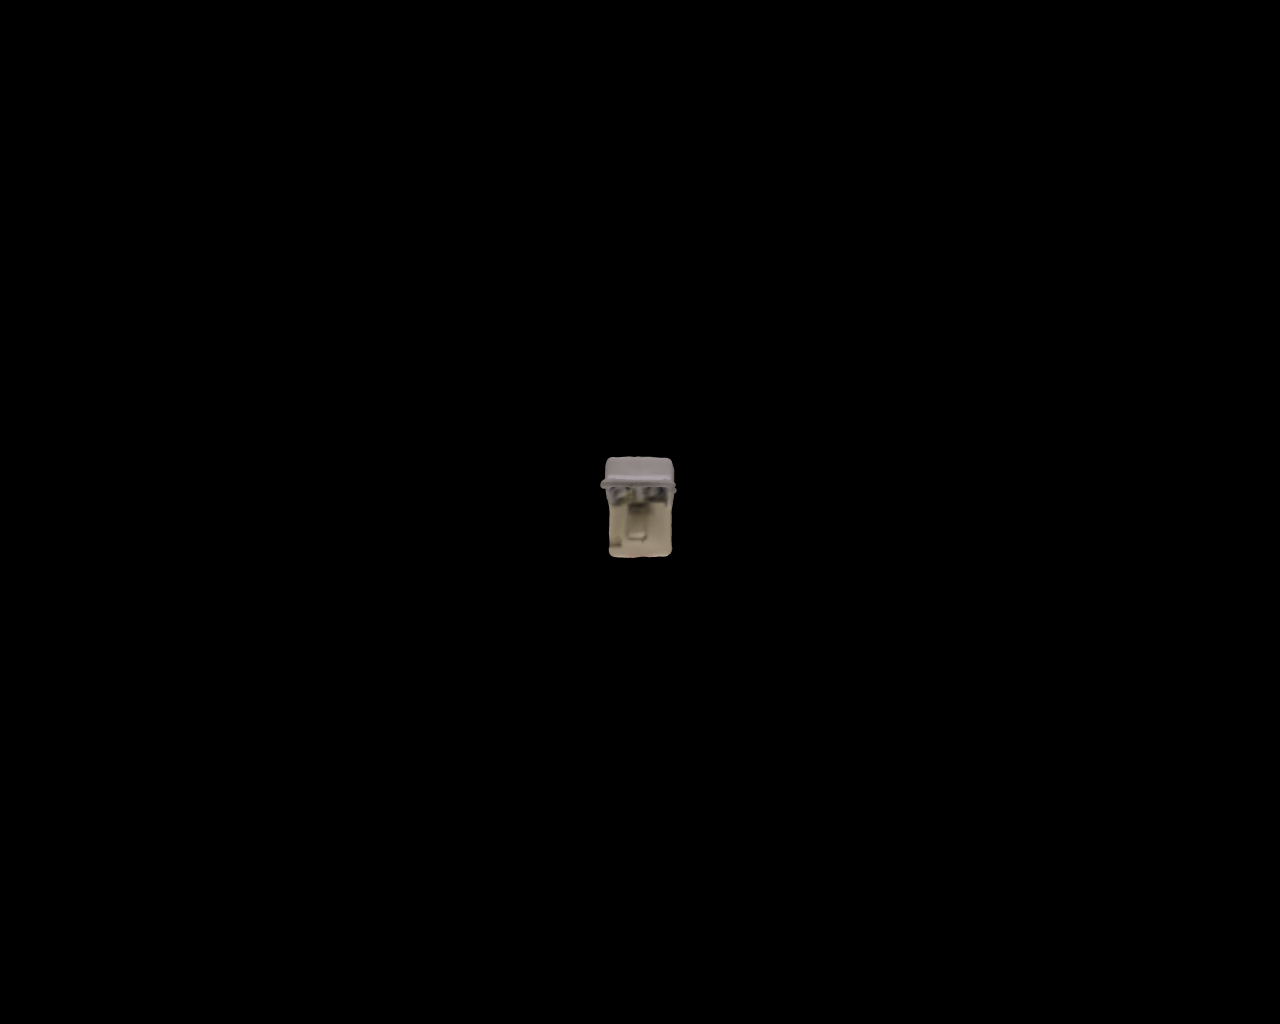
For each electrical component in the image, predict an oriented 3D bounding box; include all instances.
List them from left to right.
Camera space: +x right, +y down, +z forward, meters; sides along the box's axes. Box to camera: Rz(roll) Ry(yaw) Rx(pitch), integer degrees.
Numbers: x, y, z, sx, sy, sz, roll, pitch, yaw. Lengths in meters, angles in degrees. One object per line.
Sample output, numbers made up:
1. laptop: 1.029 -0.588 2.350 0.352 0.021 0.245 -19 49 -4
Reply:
1. electrical component: 0.001 -0.003 0.650 0.042 0.063 0.081 0 -2 4
